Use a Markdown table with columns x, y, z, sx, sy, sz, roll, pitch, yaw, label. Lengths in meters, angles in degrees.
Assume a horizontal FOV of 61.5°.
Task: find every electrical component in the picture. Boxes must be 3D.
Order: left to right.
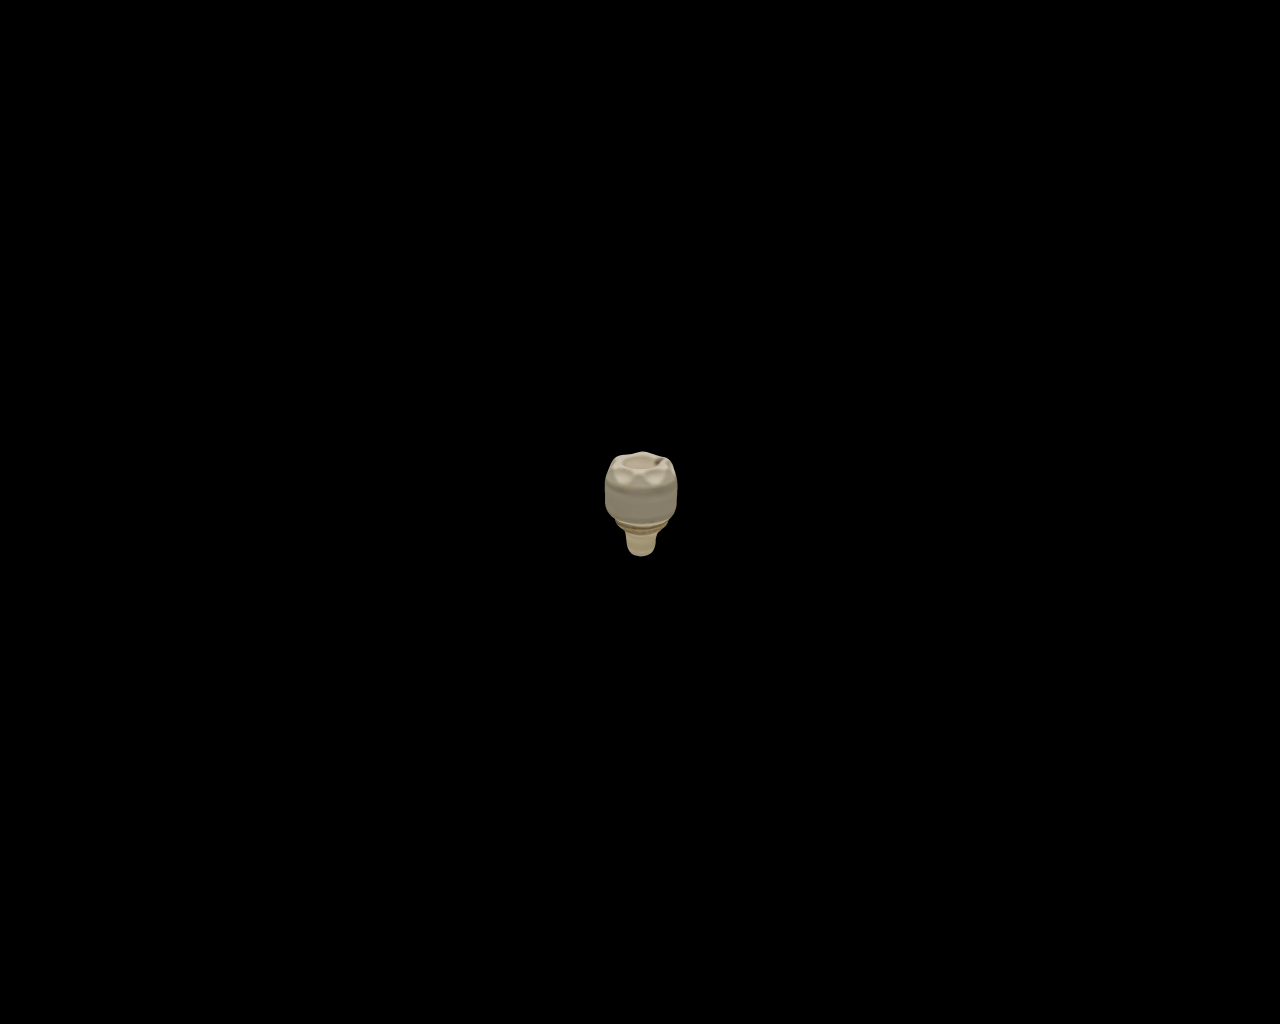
| x | y | z | sx | sy | sz | roll | pitch | yaw | label |
| --- | --- | --- | --- | --- | --- | --- | --- | --- | --- |
| 0.001 | -0.003 | 0.650 | 0.043 | 0.062 | 0.043 | 0 | 22 | 0 | electrical component |
